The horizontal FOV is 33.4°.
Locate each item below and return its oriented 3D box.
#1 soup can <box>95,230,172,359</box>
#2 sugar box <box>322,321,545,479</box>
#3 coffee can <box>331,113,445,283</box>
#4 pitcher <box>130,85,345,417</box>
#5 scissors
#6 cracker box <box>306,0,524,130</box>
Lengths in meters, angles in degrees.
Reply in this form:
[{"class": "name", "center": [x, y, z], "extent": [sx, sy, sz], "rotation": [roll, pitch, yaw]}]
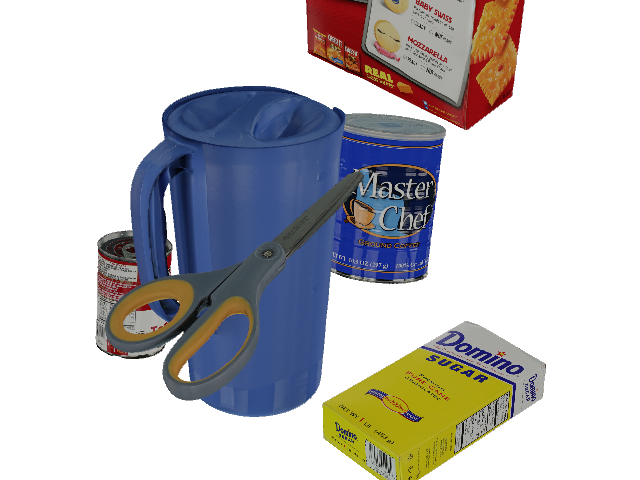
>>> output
[{"class": "soup can", "center": [-0.174, 0.050, 0.990], "extent": [0.068, 0.102, 0.068], "rotation": [6, 21, -2]}, {"class": "sugar box", "center": [0.097, 0.133, 0.894], "extent": [0.175, 0.048, 0.093], "rotation": [-28, 40, -32]}, {"class": "coffee can", "center": [0.058, -0.041, 1.001], "extent": [0.103, 0.140, 0.103], "rotation": [5, 15, -2]}, {"class": "pitcher", "center": [-0.059, 0.014, 0.818], "extent": [0.149, 0.243, 0.145], "rotation": [1, 26, -1]}, {"class": "scissors", "center": [-0.051, 0.013, 0.624], "extent": [0.096, 0.016, 0.201], "rotation": [11, 43, 18]}, {"class": "cracker box", "center": [0.068, -0.209, 0.777], "extent": [0.164, 0.214, 0.072], "rotation": [31, 52, 30]}]
